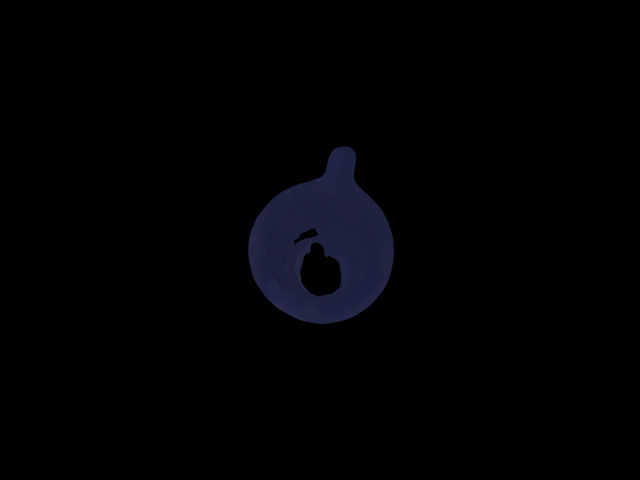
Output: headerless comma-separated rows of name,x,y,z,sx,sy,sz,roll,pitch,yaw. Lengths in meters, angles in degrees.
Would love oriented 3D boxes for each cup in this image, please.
cup,0.004,0.001,0.400,0.091,0.095,0.118,11,79,3
